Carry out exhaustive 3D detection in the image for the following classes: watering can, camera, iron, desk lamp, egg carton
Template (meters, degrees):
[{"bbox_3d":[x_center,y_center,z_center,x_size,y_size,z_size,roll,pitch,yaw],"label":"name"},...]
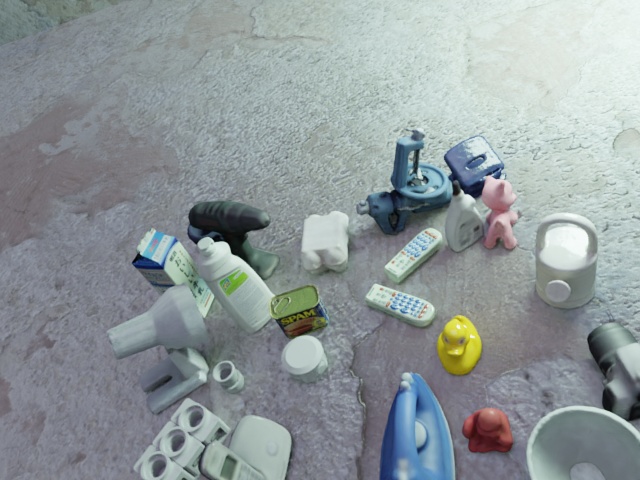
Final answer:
[{"bbox_3d":[0.418,0.031,0.970,0.100,0.194,0.173,-10,48,14],"label":"watering can"},{"bbox_3d":[0.485,0.185,0.873,0.143,0.101,0.136,-19,46,5],"label":"camera"},{"bbox_3d":[0.139,0.297,0.885,0.118,0.142,0.258,-8,48,16],"label":"iron"},{"bbox_3d":[-0.291,0.203,1.089,0.203,0.214,0.117,-34,47,-9],"label":"desk lamp"},{"bbox_3d":[0.011,0.004,1.242,0.107,0.070,0.150,-10,48,14],"label":"egg carton"}]

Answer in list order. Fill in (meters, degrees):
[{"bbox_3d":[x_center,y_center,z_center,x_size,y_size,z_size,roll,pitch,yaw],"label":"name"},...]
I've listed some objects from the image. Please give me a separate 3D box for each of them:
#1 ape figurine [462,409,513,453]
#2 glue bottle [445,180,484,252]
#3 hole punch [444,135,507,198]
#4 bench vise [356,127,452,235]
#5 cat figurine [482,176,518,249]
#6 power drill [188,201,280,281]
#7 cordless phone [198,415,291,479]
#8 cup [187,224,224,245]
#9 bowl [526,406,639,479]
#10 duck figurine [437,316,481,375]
[{"bbox_3d":[0.260,0.288,0.879,0.076,0.092,0.077,-44,49,-18],"label":"ape figurine"},{"bbox_3d":[0.275,-0.053,1.115,0.078,0.173,0.037,-32,46,-7],"label":"glue bottle"},{"bbox_3d":[0.337,-0.160,1.241,0.109,0.091,0.100,-30,46,-5],"label":"hole punch"},{"bbox_3d":[0.174,-0.114,1.177,0.207,0.220,0.121,-37,47,-12],"label":"bench vise"},{"bbox_3d":[0.354,-0.064,1.132,0.067,0.118,0.128,-2,50,20],"label":"cat figurine"},{"bbox_3d":[-0.167,-0.007,1.226,0.228,0.209,0.076,13,57,30],"label":"power drill"},{"bbox_3d":[-0.123,0.343,0.919,0.094,0.185,0.147,-3,50,19],"label":"cordless phone"},{"bbox_3d":[-0.239,-0.003,1.330,0.117,0.095,0.092,20,60,34],"label":"cup"},{"bbox_3d":[0.379,0.327,0.809,0.167,0.075,0.167,-11,48,13],"label":"bowl"},{"bbox_3d":[0.238,0.170,0.995,0.077,0.086,0.104,0,51,22],"label":"duck figurine"}]
